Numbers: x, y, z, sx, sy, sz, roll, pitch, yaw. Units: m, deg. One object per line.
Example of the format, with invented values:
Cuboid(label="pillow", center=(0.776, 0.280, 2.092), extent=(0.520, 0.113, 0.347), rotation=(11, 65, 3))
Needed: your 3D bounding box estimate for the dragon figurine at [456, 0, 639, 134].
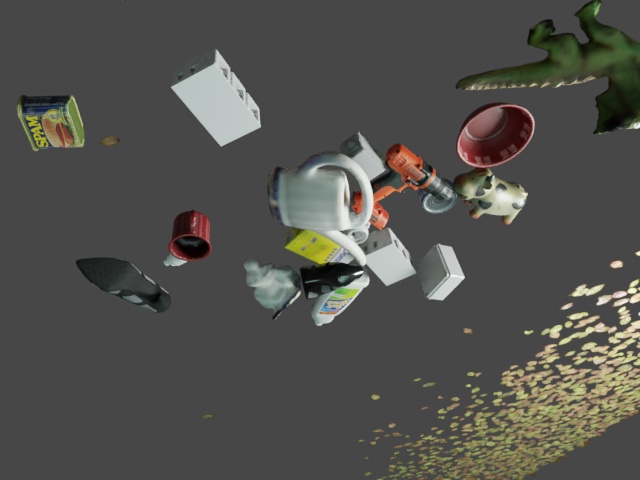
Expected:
Cuboid(label="dragon figurine", center=(0.470, -0.281, 0.894), extent=(0.408, 0.248, 0.120), rotation=(-23, 141, 12))

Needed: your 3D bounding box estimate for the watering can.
Cuboid(label="watering can", center=(0.003, -0.056, 1.121), extent=(0.224, 0.106, 0.339), rotation=(5, 139, 11))

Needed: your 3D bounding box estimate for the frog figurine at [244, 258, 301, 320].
Cuboid(label="frog figurine", center=(-0.131, 0.106, 1.334), extent=(0.159, 0.125, 0.135), rotation=(44, 133, -1))
